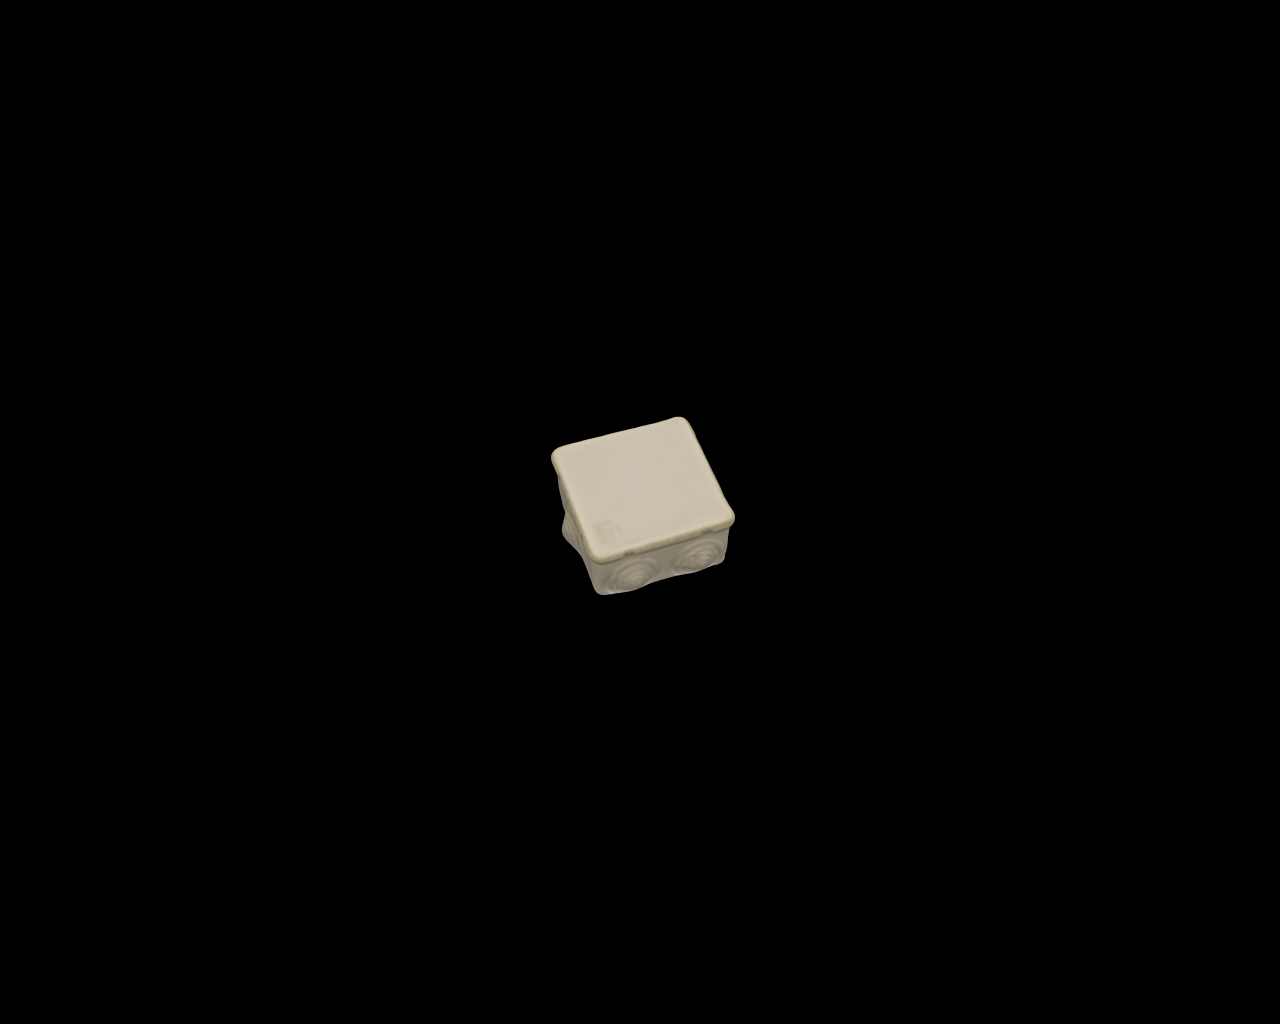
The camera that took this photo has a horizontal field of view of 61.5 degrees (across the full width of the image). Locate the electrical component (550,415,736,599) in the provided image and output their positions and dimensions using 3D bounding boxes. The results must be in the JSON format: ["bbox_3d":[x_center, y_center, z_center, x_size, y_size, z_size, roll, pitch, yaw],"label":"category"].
[{"bbox_3d":[0.001,-0.003,0.650,0.100,0.100,0.048,-15,-35,-11],"label":"electrical component"}]
